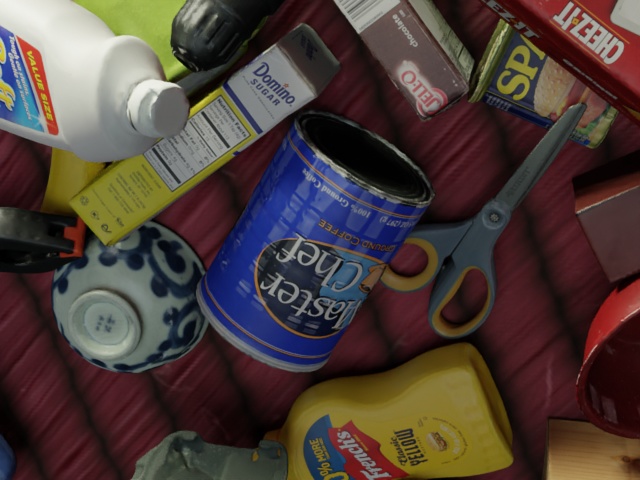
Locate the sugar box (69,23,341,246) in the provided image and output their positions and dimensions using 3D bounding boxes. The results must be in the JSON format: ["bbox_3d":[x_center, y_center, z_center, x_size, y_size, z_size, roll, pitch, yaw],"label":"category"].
[{"bbox_3d":[-0.073,-0.069,0.690,0.176,0.093,0.048,-36,100,20],"label":"sugar box"}]

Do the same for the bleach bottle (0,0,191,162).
[{"bbox_3d":[-0.171,-0.112,0.644,0.251,0.067,0.102,21,119,38],"label":"bleach bottle"}]

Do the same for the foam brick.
[{"bbox_3d":[0.192,-0.016,0.663,0.053,0.078,0.051,-24,102,19],"label":"foam brick"}]

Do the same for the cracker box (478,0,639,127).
[{"bbox_3d":[0.193,-0.185,0.570,0.164,0.072,0.214,37,92,-3],"label":"cracker box"}]

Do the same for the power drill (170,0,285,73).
[{"bbox_3d":[-0.080,-0.214,0.623,0.187,0.057,0.184,36,80,-3],"label":"power drill"}]

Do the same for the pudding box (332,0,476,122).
[{"bbox_3d":[0.048,-0.133,0.643,0.039,0.090,0.113,-33,100,19],"label":"pudding box"}]

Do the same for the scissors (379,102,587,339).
[{"bbox_3d":[0.094,-0.019,0.691,0.096,0.016,0.202,22,128,12],"label":"scissors"}]

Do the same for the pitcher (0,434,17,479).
[{"bbox_3d":[-0.335,0.112,0.787,0.145,0.149,0.243,-28,106,20],"label":"pitcher"}]

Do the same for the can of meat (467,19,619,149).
[{"bbox_3d":[0.149,-0.116,0.647,0.084,0.057,0.102,23,114,-1],"label":"can of meat"}]

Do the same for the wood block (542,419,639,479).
[{"bbox_3d":[0.255,0.188,0.720,0.206,0.090,0.090,4,110,10],"label":"wood block"}]

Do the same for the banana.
[{"bbox_3d":[-0.180,-0.084,0.736,0.069,0.037,0.198,10,112,8],"label":"banana"}]

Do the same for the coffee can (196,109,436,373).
[{"bbox_3d":[-0.005,0.001,0.696,0.103,0.102,0.140,31,113,-1],"label":"coffee can"}]

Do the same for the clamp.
[{"bbox_3d":[-0.243,0.006,0.757,0.171,0.120,0.039,2,75,6],"label":"clamp"}]

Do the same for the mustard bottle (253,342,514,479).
[{"bbox_3d":[0.034,0.140,0.764,0.192,0.058,0.096,-17,118,18],"label":"mustard bottle"}]

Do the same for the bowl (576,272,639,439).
[{"bbox_3d":[0.232,0.057,0.674,0.162,0.055,0.162,-6,136,-6],"label":"bowl"}]
